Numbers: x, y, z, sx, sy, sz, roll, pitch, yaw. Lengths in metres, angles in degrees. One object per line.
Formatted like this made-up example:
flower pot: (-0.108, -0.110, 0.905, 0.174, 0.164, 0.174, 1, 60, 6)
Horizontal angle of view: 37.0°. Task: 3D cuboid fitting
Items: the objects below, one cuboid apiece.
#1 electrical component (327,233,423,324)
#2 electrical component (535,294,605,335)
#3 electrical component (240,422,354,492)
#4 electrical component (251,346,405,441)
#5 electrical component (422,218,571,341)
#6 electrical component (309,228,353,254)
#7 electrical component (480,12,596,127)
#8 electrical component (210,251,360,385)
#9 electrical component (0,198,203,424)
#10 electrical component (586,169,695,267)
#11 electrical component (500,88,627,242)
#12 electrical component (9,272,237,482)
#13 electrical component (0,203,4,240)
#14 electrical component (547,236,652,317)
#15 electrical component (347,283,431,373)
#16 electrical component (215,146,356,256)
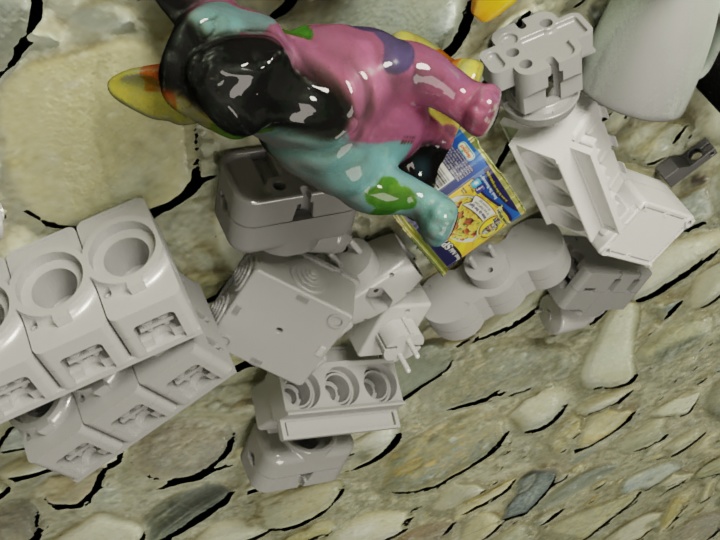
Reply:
electrical component: (0.000, 0.000, 0.857, 0.077, 0.043, 0.079, -32, 143, 6)
electrical component: (0.212, 0.038, 1.054, 0.078, 0.040, 0.040, -11, 141, -24)
electrical component: (-0.058, 0.167, 1.019, 0.095, 0.053, 0.059, -4, 138, -31)
electrical component: (-0.030, 0.111, 0.958, 0.121, 0.078, 0.063, 0, 158, -34)
electrical component: (0.112, 0.001, 0.927, 0.138, 0.052, 0.073, -31, 145, 4)
electrical component: (-0.038, -0.030, 0.802, 0.061, 0.035, 0.035, 1, 136, -33)
electrical component: (0.126, -0.139, 0.757, 0.078, 0.058, 0.057, -24, 142, -6)
electrical component: (-0.059, 0.032, 0.821, 0.100, 0.048, 0.099, 27, 123, -16)
electrical component: (-0.194, 0.024, 0.713, 0.150, 0.089, 0.061, -24, 145, -6)
electrical component: (0.231, -0.050, 0.938, 0.096, 0.061, 0.061, 11, 128, -42)
electrical component: (0.166, -0.083, 0.844, 0.063, 0.079, 0.121, -56, 146, -11)
electrical component: (-0.179, 0.072, 0.784, 0.150, 0.089, 0.062, -35, 145, 9)
electrical component: (-0.250, -0.030, 0.652, 0.065, 0.044, 0.044, -13, 143, -29)
electrical component: (0.217, 0.006, 1.009, 0.089, 0.050, 0.055, 2, 134, -36)
electrical component: (0.030, 0.052, 0.914, 0.047, 0.076, 0.065, -2, 137, -33)
electrical component: (-0.050, -0.050, 0.751, 0.095, 0.053, 0.059, -11, 142, -23)
